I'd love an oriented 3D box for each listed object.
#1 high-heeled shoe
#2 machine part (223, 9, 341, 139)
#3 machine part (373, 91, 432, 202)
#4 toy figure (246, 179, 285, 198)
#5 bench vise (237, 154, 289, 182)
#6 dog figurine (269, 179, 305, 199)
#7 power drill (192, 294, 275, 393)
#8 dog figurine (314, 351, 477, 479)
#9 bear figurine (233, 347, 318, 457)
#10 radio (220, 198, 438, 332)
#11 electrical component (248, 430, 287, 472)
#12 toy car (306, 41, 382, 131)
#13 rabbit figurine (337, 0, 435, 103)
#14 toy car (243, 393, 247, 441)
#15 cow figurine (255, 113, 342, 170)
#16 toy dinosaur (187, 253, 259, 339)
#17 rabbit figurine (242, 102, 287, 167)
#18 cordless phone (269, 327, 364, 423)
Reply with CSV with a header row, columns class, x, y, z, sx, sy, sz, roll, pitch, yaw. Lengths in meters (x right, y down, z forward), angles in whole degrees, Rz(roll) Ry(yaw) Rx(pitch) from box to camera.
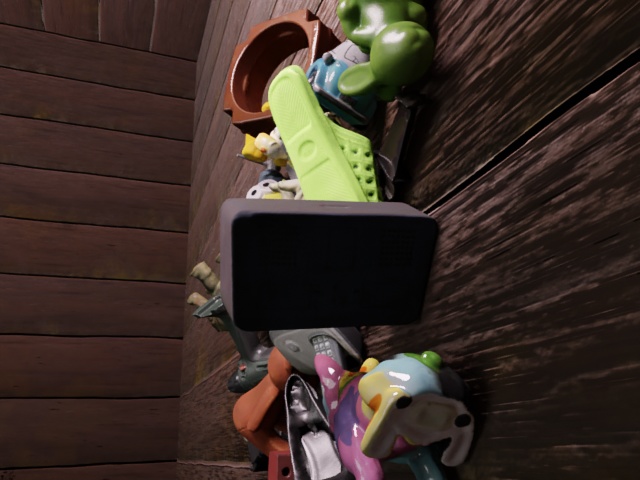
class,x,y,z,sx,sy,sz,roll,pitch,yaw
high-heeled shoe,-0.010,0.275,0.719,0.249,0.086,0.145,-141,29,-87
machine part,-0.064,-0.282,0.939,0.201,0.087,0.201,-1,72,36
machine part,0.095,-0.115,0.655,0.084,0.039,0.138,-99,18,-47
toy figure,-0.072,-0.033,0.980,0.180,0.082,0.089,50,147,27
bench vise,-0.139,-0.052,1.154,0.241,0.129,0.223,-18,77,56
dog figurine,0.001,-0.003,0.832,0.172,0.121,0.190,-175,76,-74
power drill,-0.158,0.205,1.040,0.232,0.086,0.207,-22,97,44
dog figurine,0.062,0.168,0.584,0.219,0.108,0.191,-124,43,-64
bear figurine,-0.055,0.254,0.902,0.196,0.132,0.120,-50,11,15
radio,0.007,0.026,0.592,0.073,0.230,0.131,-141,54,-67
electrical component,-0.105,0.370,1.056,0.114,0.058,0.134,117,150,-41
toy car,0.041,-0.231,0.772,0.103,0.109,0.162,-52,19,17
rabbit figurine,0.073,-0.237,0.631,0.159,0.121,0.170,115,152,-45
toy car,-0.142,0.339,1.168,0.074,0.056,0.201,19,104,63
cow figurine,-0.025,-0.159,0.836,0.068,0.167,0.098,42,112,23
toy dinosaur,-0.169,0.116,1.123,0.198,0.105,0.471,44,148,9
rabbit figurine,-0.054,-0.223,1.033,0.173,0.122,0.162,1,76,56
cordless phone,0.004,0.193,0.752,0.147,0.088,0.184,-27,66,48
